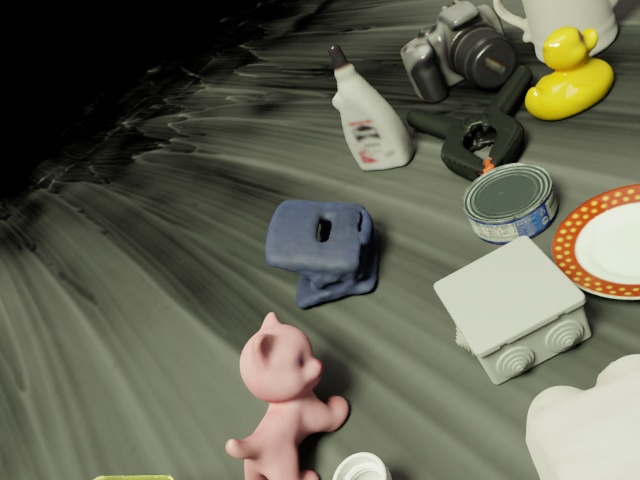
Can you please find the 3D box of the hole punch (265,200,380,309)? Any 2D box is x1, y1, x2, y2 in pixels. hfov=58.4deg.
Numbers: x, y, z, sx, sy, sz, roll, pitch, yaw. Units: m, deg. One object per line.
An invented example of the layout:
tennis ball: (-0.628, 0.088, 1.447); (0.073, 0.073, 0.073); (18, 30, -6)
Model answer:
hole punch: (0.006, 0.002, 0.605); (0.101, 0.091, 0.108); (-17, 36, 22)

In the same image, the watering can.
watering can: (0.299, -0.327, 0.693); (0.172, 0.195, 0.101); (-24, 34, 12)

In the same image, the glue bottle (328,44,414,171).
glue bottle: (0.051, -0.162, 0.704); (0.077, 0.174, 0.037); (-6, 42, 35)

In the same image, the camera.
camera: (0.192, -0.255, 0.774); (0.143, 0.101, 0.136); (-28, 34, 8)

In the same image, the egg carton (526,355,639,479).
egg carton: (0.180, 0.135, 0.311); (0.107, 0.070, 0.150); (-27, 34, 9)

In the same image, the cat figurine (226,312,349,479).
cat figurine: (-0.035, 0.125, 0.457); (0.067, 0.118, 0.128); (-6, 42, 35)

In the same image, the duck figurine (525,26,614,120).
duck figurine: (0.273, -0.193, 0.641); (0.104, 0.086, 0.077); (-34, 33, -2)
